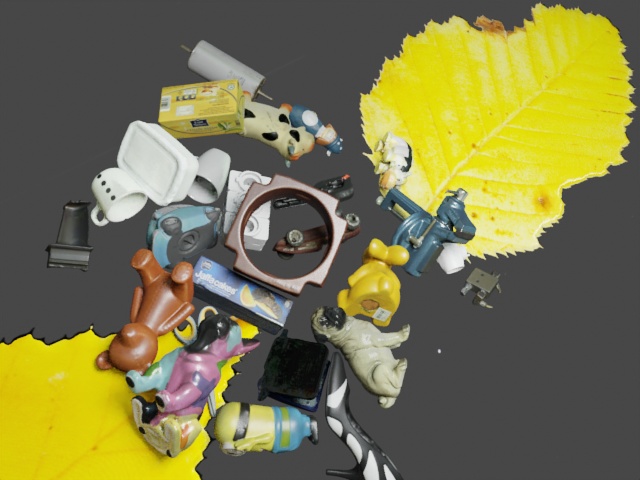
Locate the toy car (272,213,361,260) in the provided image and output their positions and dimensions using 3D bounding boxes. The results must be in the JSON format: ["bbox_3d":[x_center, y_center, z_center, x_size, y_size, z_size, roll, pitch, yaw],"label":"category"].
[{"bbox_3d":[-0.002,-0.003,1.132,0.202,0.089,0.053,-17,76,-27],"label":"toy car"}]

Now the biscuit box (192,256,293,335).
[{"bbox_3d":[-0.157,0.107,1.031,0.203,0.063,0.059,27,57,-7],"label":"biscuit box"}]

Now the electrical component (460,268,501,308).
[{"bbox_3d":[0.380,0.111,1.252,0.078,0.045,0.102,22,51,24],"label":"electrical component"}]

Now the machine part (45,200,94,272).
[{"bbox_3d":[-0.457,-0.010,0.990,0.084,0.039,0.139,5,65,-13],"label":"machine part"}]

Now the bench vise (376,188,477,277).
[{"bbox_3d":[0.218,-0.048,1.196,0.129,0.223,0.241,-4,37,-41],"label":"bench vise"}]

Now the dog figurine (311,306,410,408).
[{"bbox_3d":[0.066,0.225,1.050,0.191,0.121,0.172,10,56,-1],"label":"dog figurine"}]

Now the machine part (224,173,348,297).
[{"bbox_3d":[-0.063,-0.008,1.019,0.201,0.087,0.201,23,80,-2],"label":"machine part"}]

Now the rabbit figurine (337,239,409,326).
[{"bbox_3d":[0.114,0.067,1.122,0.122,0.162,0.173,15,41,0],"label":"rabbit figurine"}]

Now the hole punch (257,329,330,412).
[{"bbox_3d":[-0.043,0.250,1.002,0.116,0.092,0.142,9,60,16],"label":"hole punch"}]

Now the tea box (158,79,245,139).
[{"bbox_3d":[-0.251,-0.279,1.151,0.170,0.068,0.098,-3,64,5],"label":"tea box"}]

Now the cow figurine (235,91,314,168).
[{"bbox_3d":[-0.105,-0.246,1.218,0.195,0.085,0.127,18,61,-8],"label":"cow figurine"}]

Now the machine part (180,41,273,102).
[{"bbox_3d":[-0.217,-0.387,1.250,0.243,0.079,0.079,31,58,-4],"label":"machine part"}]

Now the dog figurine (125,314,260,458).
[{"bbox_3d":[-0.202,0.231,0.912,0.109,0.191,0.219,17,32,34],"label":"dog figurine"}]

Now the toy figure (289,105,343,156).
[{"bbox_3d":[-0.008,-0.260,1.282,0.154,0.058,0.064,36,96,-3],"label":"toy figure"}]

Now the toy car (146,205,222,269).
[{"bbox_3d":[-0.272,-0.023,1.033,0.103,0.109,0.161,35,46,27],"label":"toy car"}]

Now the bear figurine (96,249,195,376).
[{"bbox_3d":[-0.303,0.134,0.928,0.120,0.131,0.196,19,52,14],"label":"bear figurine"}]

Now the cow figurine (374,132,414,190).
[{"bbox_3d":[0.186,-0.179,1.303,0.098,0.068,0.167,19,51,-20],"label":"cow figurine"}]

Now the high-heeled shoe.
[{"bbox_3d":[0.082,0.333,0.985,0.145,0.086,0.248,1,81,1],"label":"high-heeled shoe"}]

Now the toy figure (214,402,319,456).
[{"bbox_3d":[-0.094,0.326,0.936,0.180,0.082,0.089,1,53,-16],"label":"toy figure"}]

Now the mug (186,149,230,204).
[{"bbox_3d":[-0.241,-0.143,1.123,0.110,0.080,0.107,21,48,3],"label":"mug"}]
